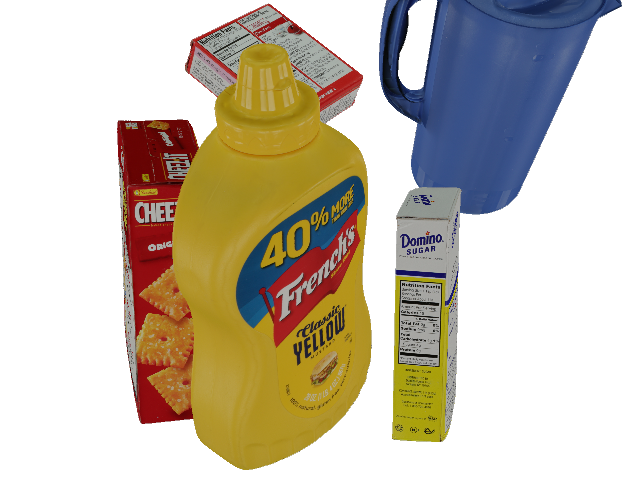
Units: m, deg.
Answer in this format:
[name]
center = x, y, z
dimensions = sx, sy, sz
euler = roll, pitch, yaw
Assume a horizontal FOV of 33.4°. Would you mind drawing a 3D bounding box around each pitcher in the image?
[pitcher]
center = 0.139, -0.138, 0.926
dimensions = 0.149, 0.243, 0.144
euler = 37, 55, 21

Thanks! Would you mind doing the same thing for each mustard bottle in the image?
[mustard bottle]
center = -0.019, 0.005, 0.457
dimensions = 0.058, 0.192, 0.096
euler = 29, 48, 34

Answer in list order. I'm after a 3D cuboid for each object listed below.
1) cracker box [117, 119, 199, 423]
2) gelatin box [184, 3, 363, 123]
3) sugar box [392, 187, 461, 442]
[cracker box]
center = -0.132, 0.022, 0.912
dimensions = 0.072, 0.214, 0.164
euler = -3, 25, -12
[gelatin box]
center = -0.030, -0.106, 0.681
dimensions = 0.089, 0.030, 0.073
euler = 40, 50, 16
[sugar box]
center = 0.080, 0.054, 0.811
dimensions = 0.048, 0.176, 0.093
euler = 1, 16, 12
